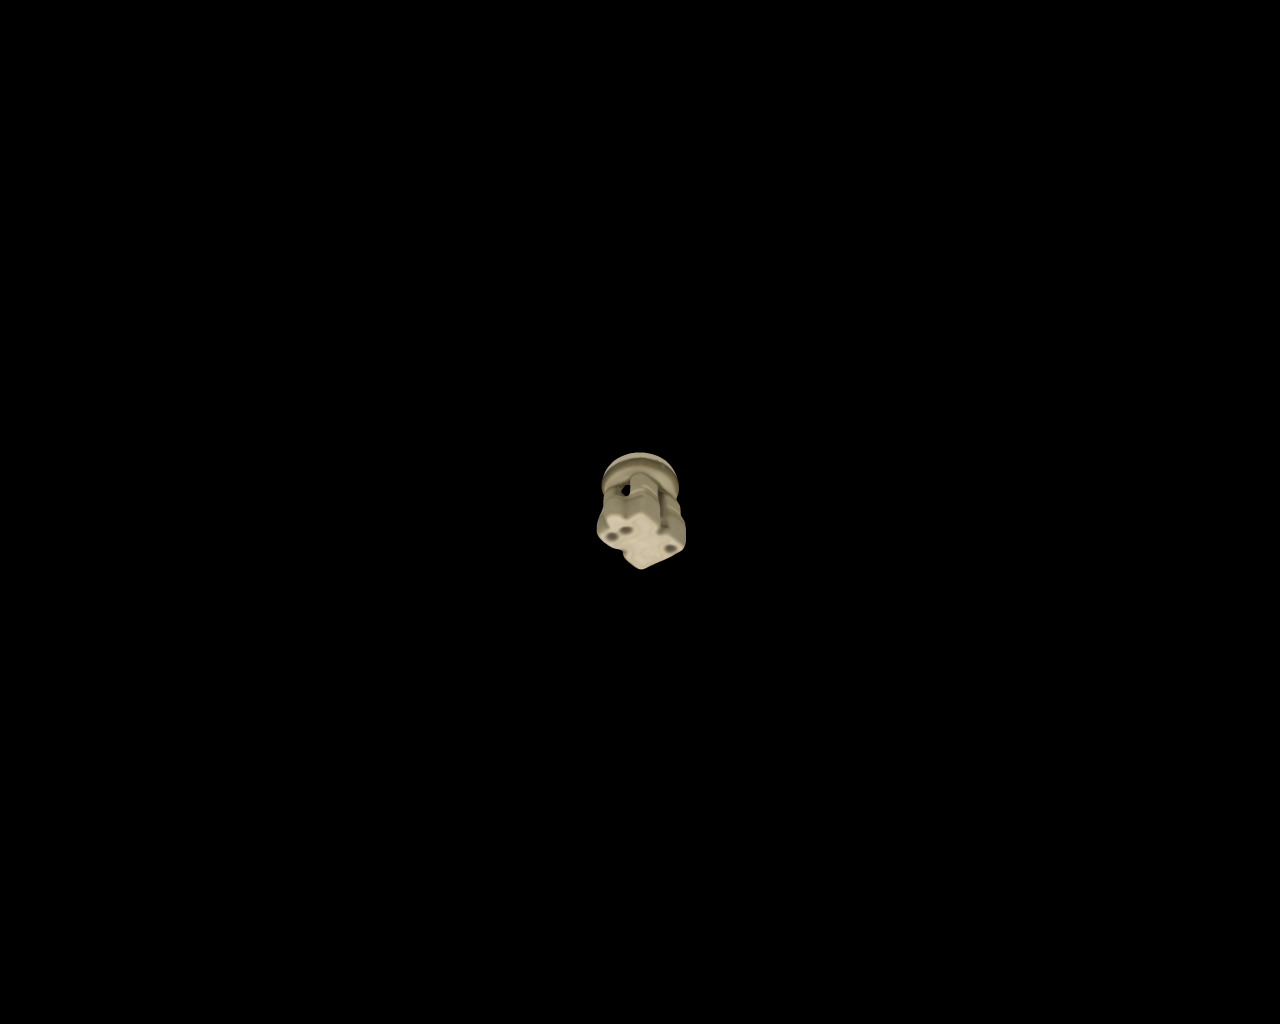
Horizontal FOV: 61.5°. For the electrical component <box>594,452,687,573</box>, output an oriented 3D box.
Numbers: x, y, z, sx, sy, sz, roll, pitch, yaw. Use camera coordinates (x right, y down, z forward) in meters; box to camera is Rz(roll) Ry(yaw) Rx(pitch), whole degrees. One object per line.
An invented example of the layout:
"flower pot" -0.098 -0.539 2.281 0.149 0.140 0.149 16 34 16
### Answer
"electrical component" 0.001 -0.003 0.650 0.048 0.055 0.066 -27 -49 26
